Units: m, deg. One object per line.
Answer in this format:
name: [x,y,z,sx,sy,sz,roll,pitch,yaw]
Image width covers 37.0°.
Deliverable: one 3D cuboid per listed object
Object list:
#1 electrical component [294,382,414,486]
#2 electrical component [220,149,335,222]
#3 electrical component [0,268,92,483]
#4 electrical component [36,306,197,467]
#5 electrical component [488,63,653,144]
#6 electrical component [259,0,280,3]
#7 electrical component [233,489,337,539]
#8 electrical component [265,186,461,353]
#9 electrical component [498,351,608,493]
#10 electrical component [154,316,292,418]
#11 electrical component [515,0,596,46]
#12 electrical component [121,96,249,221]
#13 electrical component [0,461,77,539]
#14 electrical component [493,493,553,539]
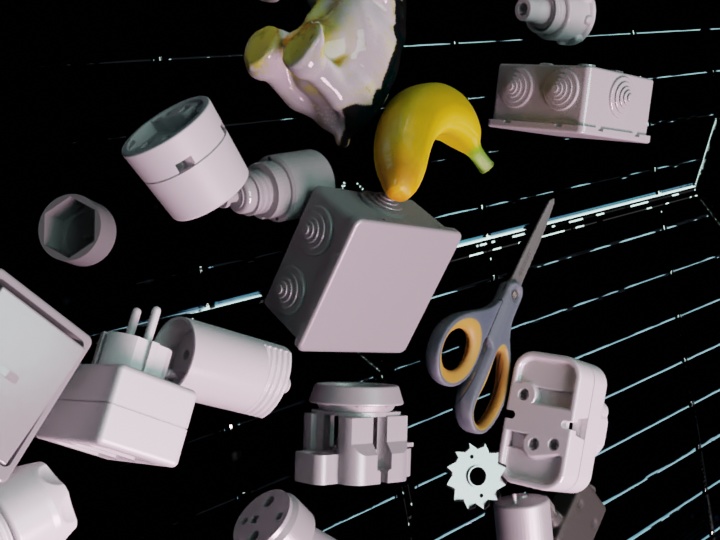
electrical component: [-0.003,0.098,0.654,0.078,0.058,0.057,4,86,-42]
electrical component: [-0.050,-0.048,0.633,0.078,0.040,0.040,-15,96,-42]
electrical component: [-0.177,0.053,0.490,0.062,0.061,0.096,45,58,-31]
electrical component: [-0.118,0.055,0.543,0.047,0.066,0.076,28,68,-38]
electrical component: [0.157,-0.124,0.796,0.100,0.100,0.048,0,99,-43]
electrical component: [-0.078,-0.201,0.619,0.077,0.043,0.079,3,84,-43]
electrical component: [-0.040,0.159,0.621,0.055,0.045,0.045,51,55,-27]
electrical component: [0.000,0.000,0.646,0.100,0.048,0.099,5,118,-43]
electrical component: [0.142,0.111,0.782,0.059,0.054,0.095,20,80,-52]
electrical component: [-0.072,0.056,0.601,0.081,0.043,0.043,21,72,-40]
electrical component: [0.147,-0.199,0.830,0.062,0.048,0.048,-5,90,-37]
electrical component: [-0.093,-0.060,0.585,0.055,0.055,0.047,-51,123,-33]
electrical component: [-0.169,0.121,0.505,0.062,0.043,0.043,-27,104,-40]
electrical component: [0.118,0.195,0.769,0.040,0.040,0.078,-6,91,-43]
